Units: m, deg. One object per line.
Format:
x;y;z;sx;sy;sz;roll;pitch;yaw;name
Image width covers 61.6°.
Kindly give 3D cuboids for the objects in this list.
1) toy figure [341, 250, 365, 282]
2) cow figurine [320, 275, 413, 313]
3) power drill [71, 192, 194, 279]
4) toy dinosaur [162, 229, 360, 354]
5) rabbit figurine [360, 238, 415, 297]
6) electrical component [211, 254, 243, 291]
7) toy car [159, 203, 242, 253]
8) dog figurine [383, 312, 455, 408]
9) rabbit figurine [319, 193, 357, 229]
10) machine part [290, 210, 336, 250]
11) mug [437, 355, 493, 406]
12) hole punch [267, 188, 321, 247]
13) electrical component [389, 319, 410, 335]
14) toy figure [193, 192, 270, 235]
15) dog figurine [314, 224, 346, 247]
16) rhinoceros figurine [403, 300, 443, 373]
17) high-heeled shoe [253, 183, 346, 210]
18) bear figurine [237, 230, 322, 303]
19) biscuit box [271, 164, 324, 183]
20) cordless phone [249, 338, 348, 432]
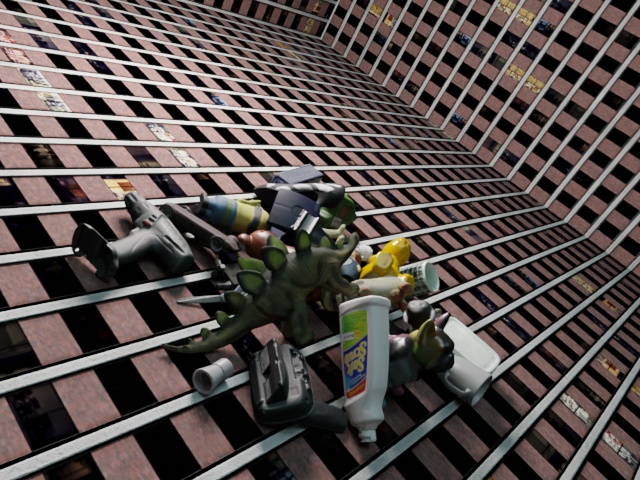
0.076;0.063;1.363;0.064;0.057;0.154;12;30;6;toy figure
0.095;0.119;1.200;0.195;0.085;0.127;-6;13;-10;cow figurine
-0.376;-0.007;1.057;0.232;0.086;0.207;42;23;15;power drill
-0.077;0.101;1.038;0.471;0.105;0.198;-40;104;-33;toy dinosaur
0.175;0.072;1.343;0.122;0.162;0.173;34;54;-3;rabbit figurine
-0.183;0.069;1.135;0.102;0.045;0.078;1;38;-41;electrical component
-0.265;-0.020;1.181;0.202;0.053;0.089;32;4;10;toy car
0.158;0.207;1.047;0.108;0.219;0.192;-2;42;-50;dog figurine
0.021;-0.112;1.548;0.159;0.121;0.170;3;23;-46;rabbit figurine
-0.002;-0.004;1.216;0.139;0.039;0.084;44;42;-13;machine part
0.304;0.304;1.179;0.109;0.080;0.107;-14;37;-45;mug
-0.062;-0.051;1.264;0.116;0.092;0.142;10;55;10;hole punch
0.128;0.207;1.171;0.119;0.074;0.048;25;30;-4;electrical component
-0.205;-0.054;1.279;0.180;0.082;0.089;17;42;-31;toy figure
-0.043;0.013;1.318;0.191;0.121;0.172;13;24;-3;dog figurine
0.221;0.199;1.143;0.073;0.190;0.112;-2;36;23;rhinoceros figurine
-0.056;-0.134;1.445;0.249;0.086;0.145;24;50;34;high-heeled shoe
-0.090;0.055;1.195;0.196;0.131;0.120;14;6;17;bear figurine
-0.070;-0.176;1.617;0.063;0.059;0.202;40;29;15;biscuit box
-0.030;0.263;0.951;0.184;0.088;0.147;27;25;-29;cordless phone
